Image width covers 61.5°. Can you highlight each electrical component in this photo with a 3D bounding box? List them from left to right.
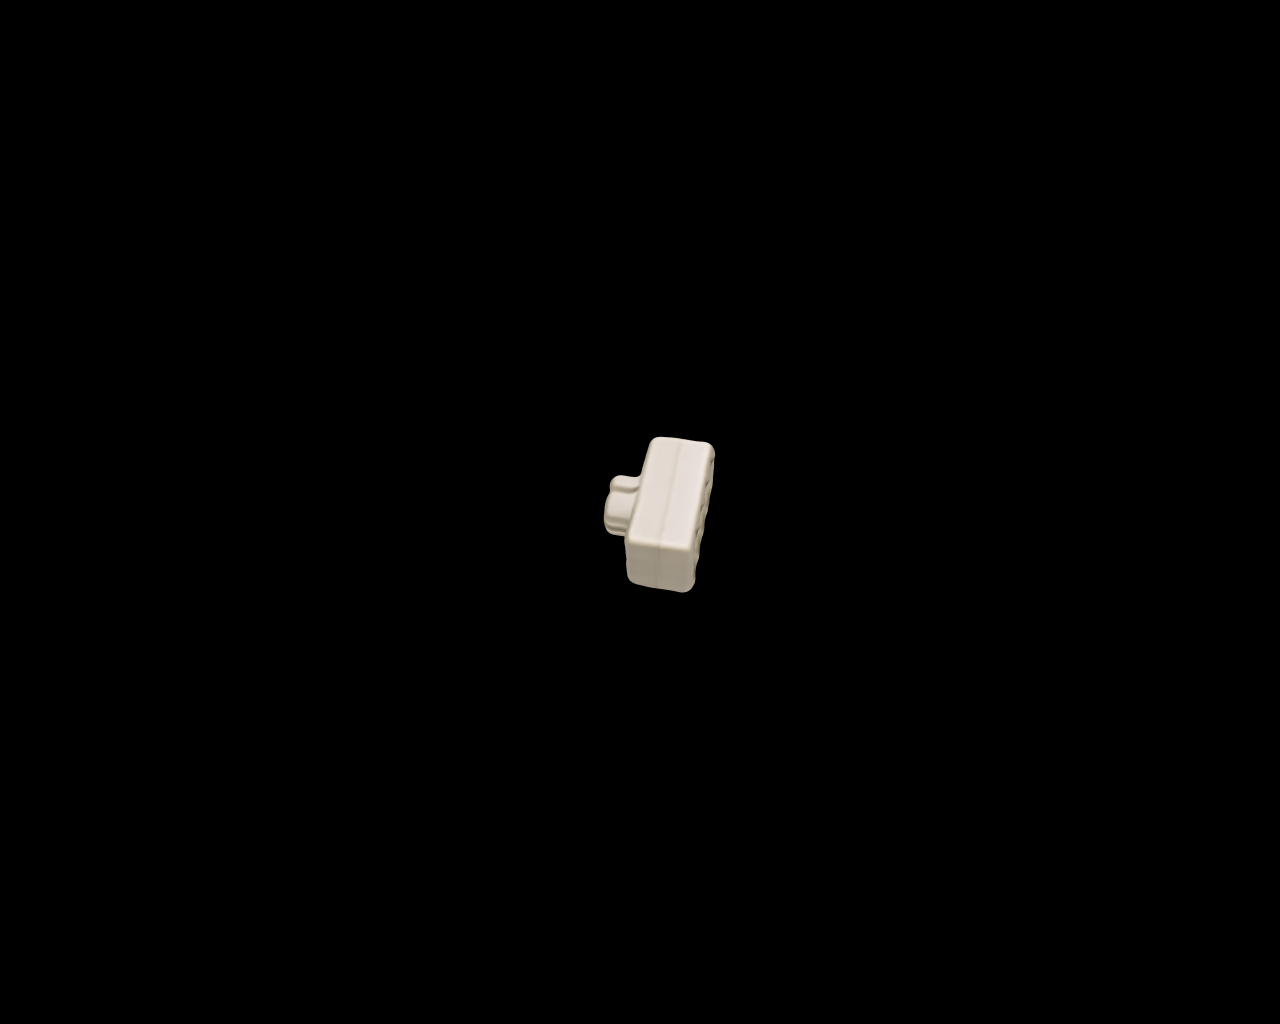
[{"bbox_3d":[0.001,-0.003,0.650,0.076,0.083,0.047,9,-36,7],"label":"electrical component"}]
